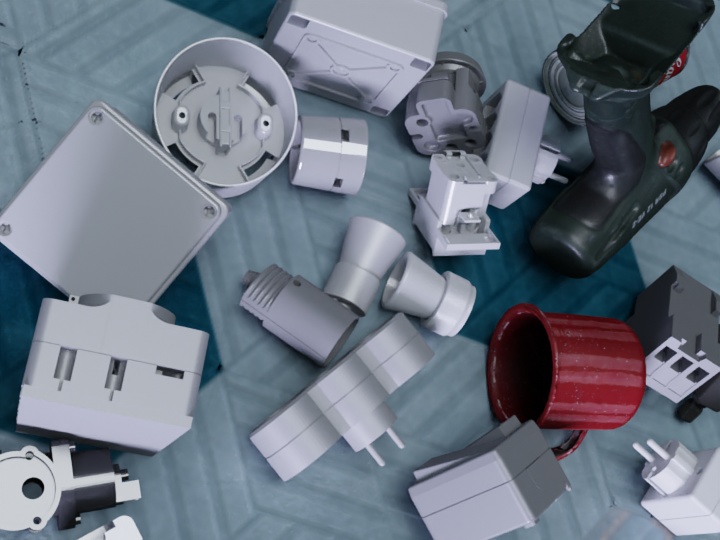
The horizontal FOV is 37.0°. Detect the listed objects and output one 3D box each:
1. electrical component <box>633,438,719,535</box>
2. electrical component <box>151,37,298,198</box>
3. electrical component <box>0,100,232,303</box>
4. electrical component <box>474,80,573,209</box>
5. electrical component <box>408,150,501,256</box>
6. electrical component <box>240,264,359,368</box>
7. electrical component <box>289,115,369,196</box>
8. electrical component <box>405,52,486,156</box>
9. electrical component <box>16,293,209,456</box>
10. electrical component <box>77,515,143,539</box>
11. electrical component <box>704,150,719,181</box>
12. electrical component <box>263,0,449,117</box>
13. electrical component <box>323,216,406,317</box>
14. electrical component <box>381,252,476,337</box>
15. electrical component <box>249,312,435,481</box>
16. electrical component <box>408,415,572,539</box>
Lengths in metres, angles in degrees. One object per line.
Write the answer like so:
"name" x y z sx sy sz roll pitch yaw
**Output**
"electrical component" 0.232 0.150 0.783 0.077 0.066 0.047 41 66 -4
"electrical component" -0.096 -0.102 0.745 0.099 0.064 0.099 5 72 -18
"electrical component" -0.156 -0.033 0.688 0.109 0.056 0.108 40 92 -4
"electrical component" 0.129 -0.089 0.828 0.076 0.047 0.083 20 69 -13
"electrical component" 0.070 -0.049 0.780 0.042 0.063 0.081 -3 34 -19
"electrical component" -0.046 0.026 0.734 0.081 0.043 0.043 34 66 8
"electrical component" -0.024 -0.083 0.771 0.047 0.055 0.055 6 72 -13
"electrical component" 0.065 -0.125 0.806 0.058 0.078 0.057 -6 58 19
"electrical component" -0.149 0.064 0.630 0.089 0.150 0.061 14 71 -15
"electrical component" -0.144 0.199 0.644 0.050 0.056 0.089 -26 84 -24
"electrical component" 0.323 -0.074 0.895 0.044 0.044 0.065 -33 92 -24
"electrical component" -0.008 -0.166 0.771 0.109 0.109 0.056 17 72 -14
"electrical component" 0.000 0.000 0.762 0.044 0.044 0.065 28 72 -9
"electrical component" 0.049 0.018 0.770 0.055 0.045 0.045 26 68 -11
"electrical component" 0.000 0.097 0.726 0.138 0.052 0.073 -38 89 -25
"electrical component" 0.080 0.145 0.721 0.062 0.096 0.061 -22 81 -53
